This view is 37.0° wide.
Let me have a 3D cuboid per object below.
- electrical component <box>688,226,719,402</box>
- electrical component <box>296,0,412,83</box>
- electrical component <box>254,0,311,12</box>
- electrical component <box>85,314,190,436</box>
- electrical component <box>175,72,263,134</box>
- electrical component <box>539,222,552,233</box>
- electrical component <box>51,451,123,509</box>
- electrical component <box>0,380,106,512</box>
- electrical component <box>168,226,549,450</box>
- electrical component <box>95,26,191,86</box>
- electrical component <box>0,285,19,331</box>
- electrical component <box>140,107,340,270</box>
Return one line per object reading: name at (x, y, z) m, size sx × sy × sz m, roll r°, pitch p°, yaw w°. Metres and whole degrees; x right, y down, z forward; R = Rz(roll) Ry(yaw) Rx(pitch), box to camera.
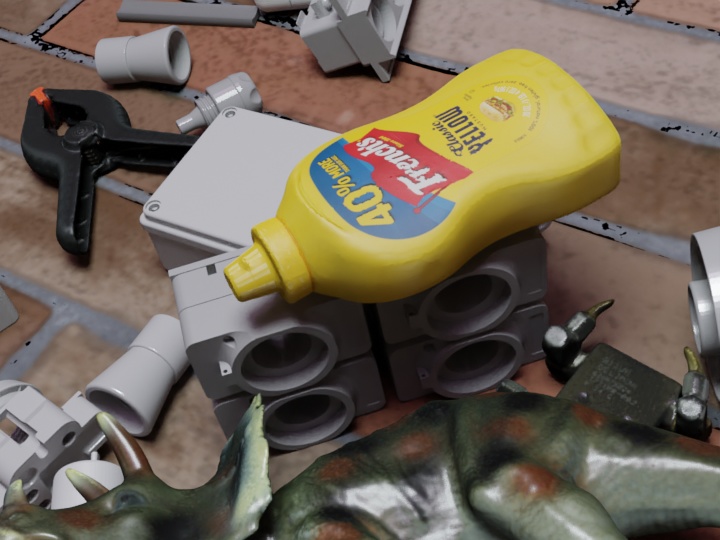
electrical component at (0.205, 0.022, 0.553) m, size 0.064 × 0.099 × 0.099 m, roll -9°, pitch 49°, yaw 12°
electrical component at (0.001, -0.206, 0.803) m, size 0.063 × 0.078 × 0.121 m, roll -11°, pitch 45°, yaw 30°
electrical component at (-0.059, -0.252, 0.860) m, size 0.059 × 0.053 × 0.095 m, roll -3°, pitch 48°, yaw 9°
electrical component at (-0.122, 0.058, 0.623) m, size 0.044 × 0.044 × 0.065 m, roll 16°, pitch 50°, yaw 23°
electrical component at (-0.102, -0.115, 0.768) m, size 0.061 × 0.035 × 0.035 m, roll -28°, pitch 51°, yaw -9°
electrical component at (0.066, -0.030, 0.648) m, size 0.078 × 0.058 × 0.057 m, roll -34°, pitch 53°, yaw -9°
electrical component at (-0.141, 0.136, 0.560) m, size 0.040 × 0.040 × 0.078 m, roll -10°, pitch 49°, yaw 2°
electrical component at (-0.185, 0.096, 0.592) m, size 0.057 × 0.058 × 0.078 m, roll 29°, pitch 61°, yaw 27°
electrical component at (0.005, 0.028, 0.579) m, size 0.186 × 0.105 × 0.060 m, roll -17°, pitch 49°, yaw -3°
electrical component at (-0.167, -0.160, 0.816) m, size 0.065 × 0.044 × 0.044 m, roll -1°, pitch 50°, yaw 16°
electrical component at (-0.271, 0.024, 0.670) m, size 0.089 × 0.055 × 0.050 m, roll -36°, pitch 53°, yaw -18°
electrical component at (-0.063, -0.041, 0.683) m, size 0.109 × 0.056 × 0.108 m, roll 17°, pitch 56°, yaw 24°
